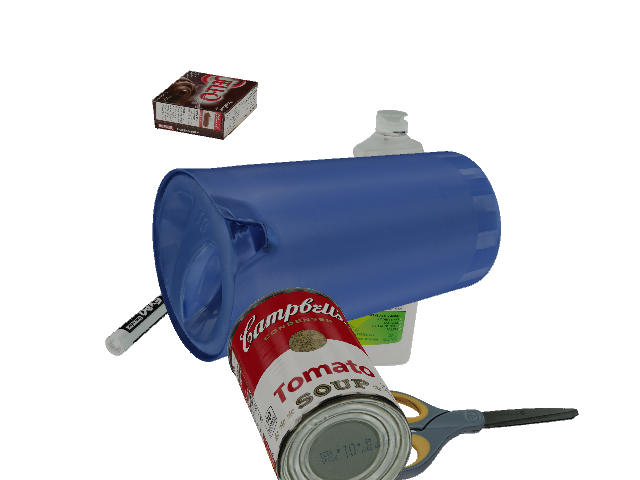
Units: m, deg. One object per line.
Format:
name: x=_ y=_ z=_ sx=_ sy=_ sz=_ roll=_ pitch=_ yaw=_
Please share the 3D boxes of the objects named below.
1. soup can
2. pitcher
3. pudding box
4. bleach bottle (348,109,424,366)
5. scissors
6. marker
soup can: x=-0.003 y=0.078 z=0.536 sx=0.068 sy=0.068 sz=0.102 roll=0 pitch=27 yaw=-19
pitcher: x=0.003 y=0.002 z=0.790 sx=0.242 sy=0.145 sz=0.149 roll=-10 pitch=35 yaw=-30
pudding box: x=-0.133 y=-0.159 z=1.247 sx=0.090 sy=0.039 sz=0.113 roll=10 pitch=31 yaw=13
bleach bottle: x=0.052 y=-0.003 z=1.050 sx=0.102 sy=0.251 sz=0.068 roll=1 pitch=18 yaw=-8
scissors: x=0.118 y=0.164 z=0.882 sx=0.201 sy=0.016 sz=0.096 roll=7 pitch=41 yaw=0
marker: x=-0.151 y=0.066 z=0.960 sx=0.020 sy=0.020 sz=0.121 roll=0 pitch=24 yaw=28
